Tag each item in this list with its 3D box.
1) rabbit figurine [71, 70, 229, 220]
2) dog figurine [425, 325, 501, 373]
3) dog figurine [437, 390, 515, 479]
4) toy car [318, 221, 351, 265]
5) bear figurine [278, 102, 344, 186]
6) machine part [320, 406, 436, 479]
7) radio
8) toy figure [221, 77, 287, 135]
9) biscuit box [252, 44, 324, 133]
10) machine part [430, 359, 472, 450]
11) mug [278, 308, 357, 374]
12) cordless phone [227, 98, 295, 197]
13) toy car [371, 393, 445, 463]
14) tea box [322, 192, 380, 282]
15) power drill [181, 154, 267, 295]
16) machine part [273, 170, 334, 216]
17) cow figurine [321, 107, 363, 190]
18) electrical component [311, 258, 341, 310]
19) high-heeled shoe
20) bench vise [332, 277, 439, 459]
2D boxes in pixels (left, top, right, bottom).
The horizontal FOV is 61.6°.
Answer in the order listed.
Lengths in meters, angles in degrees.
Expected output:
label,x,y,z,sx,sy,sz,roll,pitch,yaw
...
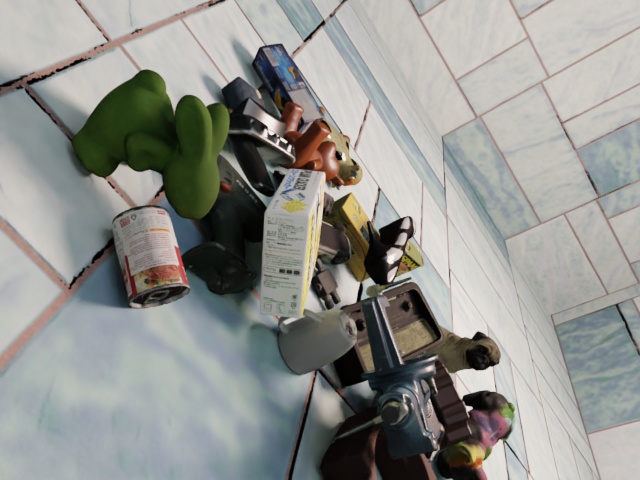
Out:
label,x,y,z,sx,sy,sz,roll,pitch,yaw
rabbit figurine,-0.179,-0.110,0.658,0.170,0.159,0.121,47,17,3
dog figurine,0.285,0.221,1.191,0.172,0.191,0.121,63,25,6
dog figurine,0.330,0.415,1.111,0.219,0.192,0.108,-63,129,-78
toy car,-0.002,-0.003,1.029,0.201,0.056,0.073,23,52,-52
bear figurine,-0.009,-0.186,1.116,0.120,0.132,0.195,44,21,30
machine part,0.094,0.371,0.802,0.201,0.087,0.201,61,27,-3
radio,0.115,0.164,0.979,0.229,0.073,0.131,-13,75,-44
toy figure,-0.122,-0.235,1.020,0.154,0.064,0.058,53,21,-18
biscuit box,-0.071,-0.327,1.169,0.059,0.063,0.202,-23,79,-32
machine part,0.220,0.314,1.033,0.179,0.056,0.179,164,-90,-77
mug,-0.005,0.141,0.818,0.109,0.107,0.081,54,25,-22
cordless phone,-0.092,-0.136,0.914,0.146,0.089,0.184,26,32,-52
toy car,0.144,0.305,0.938,0.109,0.103,0.161,-16,83,-61
tea box,0.078,-0.007,1.167,0.169,0.068,0.098,56,26,-15
power drill,-0.153,-0.038,0.762,0.231,0.086,0.207,44,23,-40
machine part,-0.027,-0.092,1.025,0.139,0.039,0.084,34,-3,41
cow figurine,0.033,-0.203,1.258,0.194,0.085,0.127,45,31,-26
electrical component,0.007,0.081,0.999,0.094,0.021,0.063,64,26,2
high-heeled shoe,0.164,0.029,1.128,0.248,0.086,0.145,2,69,-55
bench vise,0.103,0.181,0.781,0.223,0.129,0.240,8,64,-60
